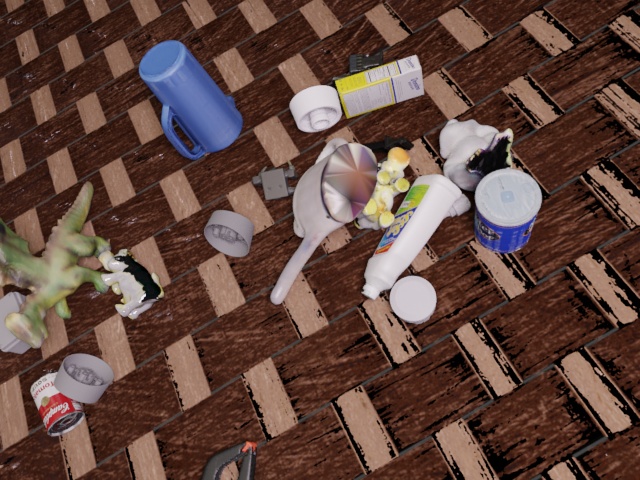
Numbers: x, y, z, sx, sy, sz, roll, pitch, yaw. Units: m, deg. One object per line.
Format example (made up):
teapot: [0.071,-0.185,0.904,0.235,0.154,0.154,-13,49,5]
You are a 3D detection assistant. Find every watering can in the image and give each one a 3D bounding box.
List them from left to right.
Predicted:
watering can: [0.003,-0.048,0.964,0.103,0.222,0.353,24,70,-20]

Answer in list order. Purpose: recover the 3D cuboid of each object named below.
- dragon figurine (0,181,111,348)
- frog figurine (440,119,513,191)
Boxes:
dragon figurine: [-0.559,0.022,1.054,0.122,0.239,0.418,-17,66,13]
frog figurine: [0.287,-0.166,0.997,0.137,0.121,0.161,-53,29,0]
